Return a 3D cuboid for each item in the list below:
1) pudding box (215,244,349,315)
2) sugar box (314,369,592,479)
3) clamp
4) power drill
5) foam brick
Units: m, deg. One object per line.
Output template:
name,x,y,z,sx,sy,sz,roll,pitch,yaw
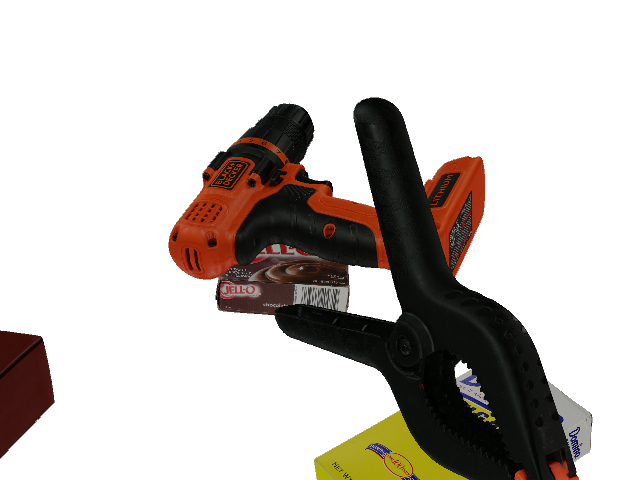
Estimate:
pudding box,-0.032,0.028,0.936,0.113,0.039,0.090,6,29,-3
sugar box,0.094,0.149,0.744,0.176,0.048,0.093,-28,40,-23
clamp,0.054,0.039,0.535,0.036,0.165,0.210,-12,42,-35
power drill,0.013,-0.031,0.726,0.188,0.057,0.184,8,41,21
foam brick,-0.215,0.099,0.680,0.053,0.051,0.078,6,29,22
